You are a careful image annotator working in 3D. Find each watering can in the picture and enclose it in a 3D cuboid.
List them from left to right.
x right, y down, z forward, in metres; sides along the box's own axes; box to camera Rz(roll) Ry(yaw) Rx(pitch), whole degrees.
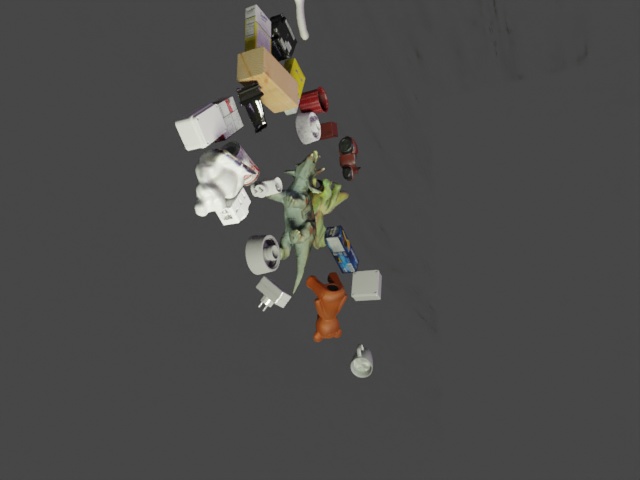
[{"bbox_3d":[-0.087,-0.881,1.782,0.229,0.103,0.342,-62,136,-54],"label":"watering can"}]

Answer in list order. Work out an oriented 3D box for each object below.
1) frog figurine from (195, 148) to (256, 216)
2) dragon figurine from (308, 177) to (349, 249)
[{"bbox_3d":[-0.247,-0.130,1.211,0.160,0.124,0.136,-57,158,-4],"label":"frog figurine"},{"bbox_3d":[0.005,-0.089,1.771,0.408,0.122,0.243,17,84,-62],"label":"dragon figurine"}]
